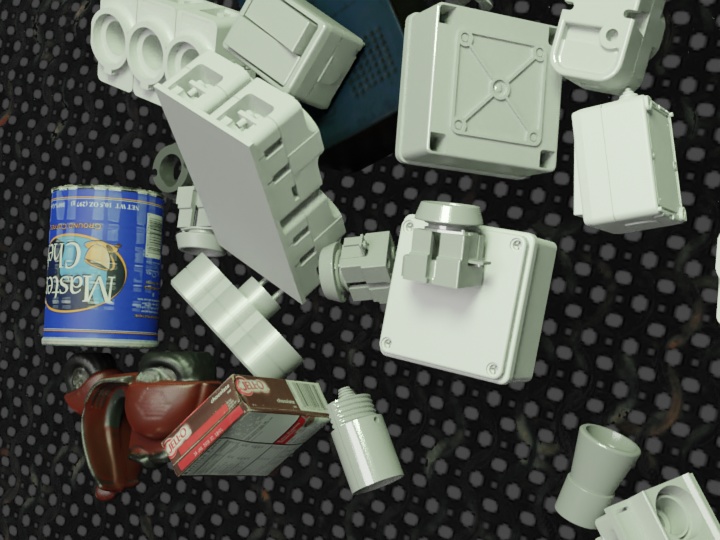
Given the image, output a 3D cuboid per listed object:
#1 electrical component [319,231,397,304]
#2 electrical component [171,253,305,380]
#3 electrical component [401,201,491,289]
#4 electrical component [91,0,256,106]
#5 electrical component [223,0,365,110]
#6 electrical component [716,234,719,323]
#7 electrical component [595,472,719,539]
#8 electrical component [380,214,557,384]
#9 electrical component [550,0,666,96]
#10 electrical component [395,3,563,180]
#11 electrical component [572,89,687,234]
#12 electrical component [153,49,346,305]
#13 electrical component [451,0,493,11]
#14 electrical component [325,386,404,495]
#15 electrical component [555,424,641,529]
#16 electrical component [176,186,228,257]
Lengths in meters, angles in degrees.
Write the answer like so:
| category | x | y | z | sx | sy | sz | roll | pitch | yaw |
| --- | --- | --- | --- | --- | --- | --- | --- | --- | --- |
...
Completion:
| category | x | y | z | sx | sy | sz | roll | pitch | yaw |
| --- | --- | --- | --- | --- | --- | --- | --- | --- | --- |
| electrical component | 0.000 | 0.000 | 0.844 | 0.055 | 0.066 | 0.048 | -6 | 47 | 15 |
| electrical component | -0.092 | 0.031 | 0.912 | 0.074 | 0.052 | 0.138 | -43 | 63 | -6 |
| electrical component | 0.061 | -0.019 | 0.753 | 0.066 | 0.048 | 0.055 | 10 | 98 | 33 |
| electrical component | -0.167 | -0.196 | 0.960 | 0.150 | 0.062 | 0.089 | 25 | 119 | 32 |
| electrical component | -0.058 | -0.175 | 0.817 | 0.096 | 0.061 | 0.061 | 40 | 107 | 29 |
| electrical component | 0.260 | -0.007 | 0.686 | 0.050 | 0.056 | 0.089 | 3 | 87 | 33 |
| electrical component | 0.207 | 0.202 | 0.691 | 0.063 | 0.079 | 0.121 | -51 | 58 | 52 |
| electrical component | 0.080 | 0.021 | 0.799 | 0.109 | 0.056 | 0.108 | 11 | 91 | 33 |
| electrical component | 0.178 | -0.174 | 0.754 | 0.054 | 0.059 | 0.095 | 18 | 95 | 33 |
| electrical component | 0.086 | -0.126 | 0.774 | 0.056 | 0.109 | 0.108 | 178 | 97 | -66 |
| electrical component | 0.181 | -0.076 | 0.740 | 0.061 | 0.062 | 0.096 | -10 | 80 | 32 |
| electrical component | -0.078 | -0.072 | 0.840 | 0.105 | 0.186 | 0.060 | 34 | 66 | 31 |
| electrical component | 0.083 | -0.246 | 0.832 | 0.064 | 0.042 | 0.081 | -38 | 67 | 22 |
| electrical component | 0.001 | 0.131 | 0.846 | 0.043 | 0.043 | 0.081 | -30 | 70 | 27 |
| electrical component | 0.162 | 0.145 | 0.744 | 0.044 | 0.044 | 0.065 | 28 | 105 | 32 |
| electrical component | -0.136 | -0.043 | 0.951 | 0.066 | 0.048 | 0.055 | -1 | 78 | 32 |
